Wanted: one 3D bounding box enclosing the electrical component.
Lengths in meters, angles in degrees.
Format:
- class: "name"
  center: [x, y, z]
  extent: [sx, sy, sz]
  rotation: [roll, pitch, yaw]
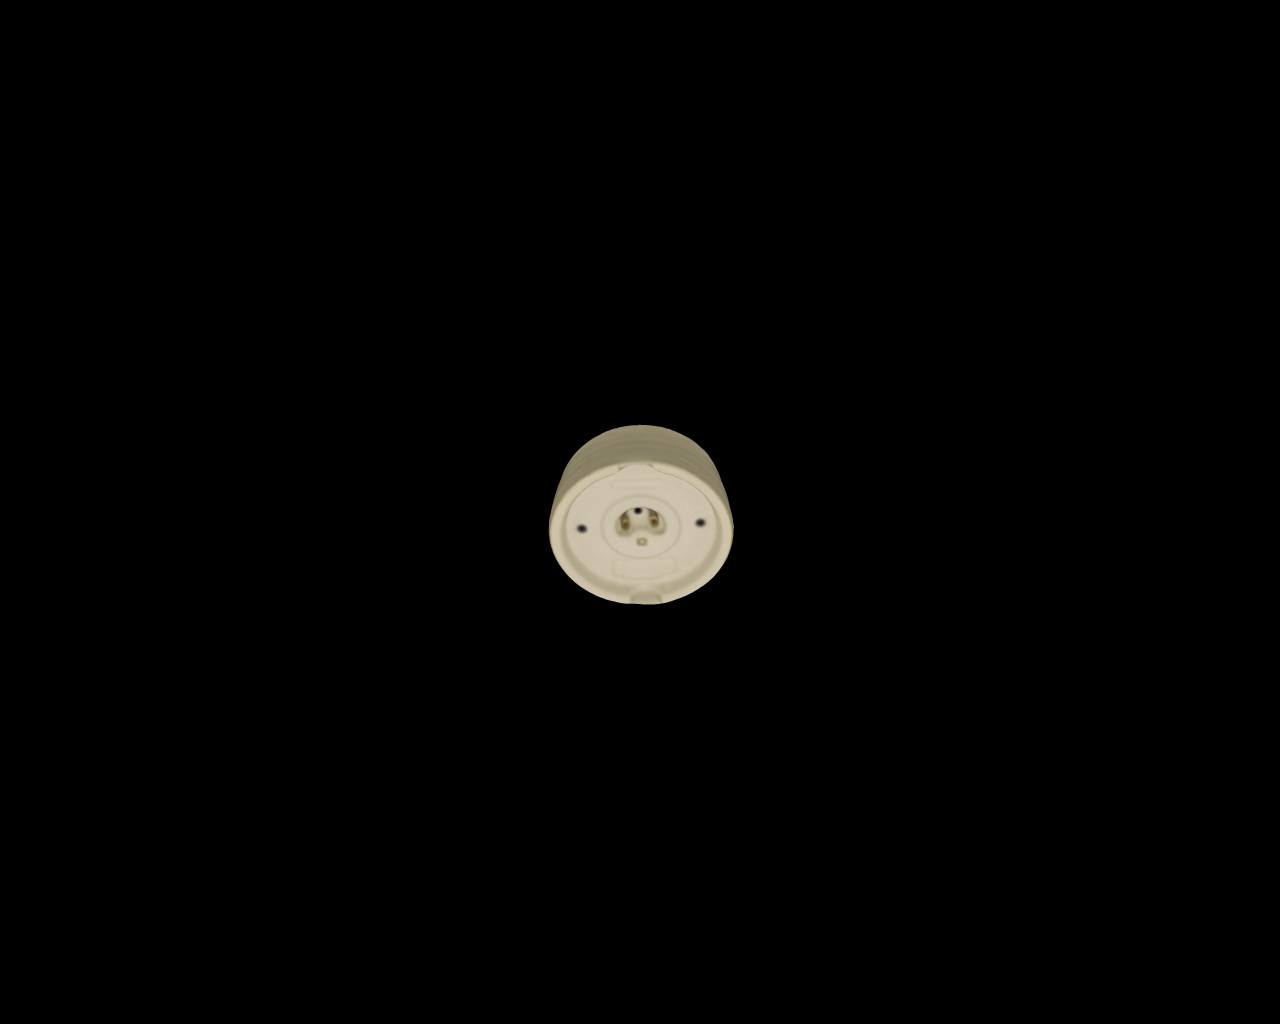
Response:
- class: "electrical component"
  center: [0.001, -0.003, 0.650]
  extent: [0.108, 0.108, 0.060]
  rotation: [0, 36, 0]
